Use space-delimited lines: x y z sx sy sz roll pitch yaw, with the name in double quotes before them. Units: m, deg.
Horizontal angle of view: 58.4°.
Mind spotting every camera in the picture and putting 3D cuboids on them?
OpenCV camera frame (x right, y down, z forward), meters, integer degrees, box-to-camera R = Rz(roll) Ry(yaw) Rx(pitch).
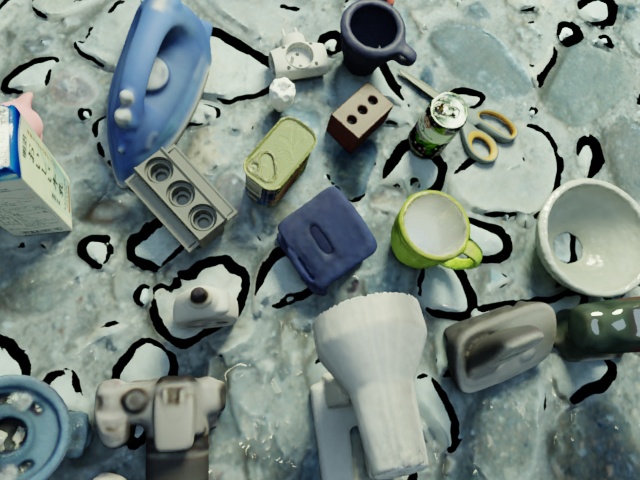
"camera" -0.177 0.223 0.641 0.143 0.100 0.137 -1 76 -9

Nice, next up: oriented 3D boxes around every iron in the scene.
"iron" -0.218 -0.203 0.724 0.118 0.141 0.258 15 74 -5

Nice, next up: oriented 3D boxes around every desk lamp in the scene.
"desk lamp" 0.056 0.173 0.632 0.118 0.213 0.203 -6 76 -10

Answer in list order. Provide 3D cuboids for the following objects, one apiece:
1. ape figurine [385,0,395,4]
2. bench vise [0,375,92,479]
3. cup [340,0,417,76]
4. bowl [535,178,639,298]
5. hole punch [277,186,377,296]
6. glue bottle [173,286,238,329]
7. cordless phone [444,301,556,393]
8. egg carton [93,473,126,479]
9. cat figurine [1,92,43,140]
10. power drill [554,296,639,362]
"ape figurine" 0.094 -0.408 0.853 0.076 0.092 0.078 31 73 0
"bench vise" -0.351 0.202 0.556 0.207 0.219 0.121 -11 77 -11
"cup" 0.078 -0.270 0.813 0.118 0.095 0.092 33 73 1
"bowl" 0.367 0.003 0.799 0.167 0.074 0.167 2 75 -8
"hole punch" 0.007 0.003 0.733 0.101 0.091 0.108 -33 83 -15
"glue bottle" -0.132 0.073 0.649 0.078 0.173 0.037 -2 76 -9
"cordless phone" 0.239 0.123 0.689 0.148 0.185 0.094 -21 79 -13
"egg carton" -0.217 0.336 0.621 0.150 0.069 0.107 43 73 3
"cat figurine" -0.382 -0.116 0.688 0.128 0.117 0.067 -38 84 -16
"power drill" 0.396 0.106 0.707 0.230 0.208 0.075 -4 76 -10
